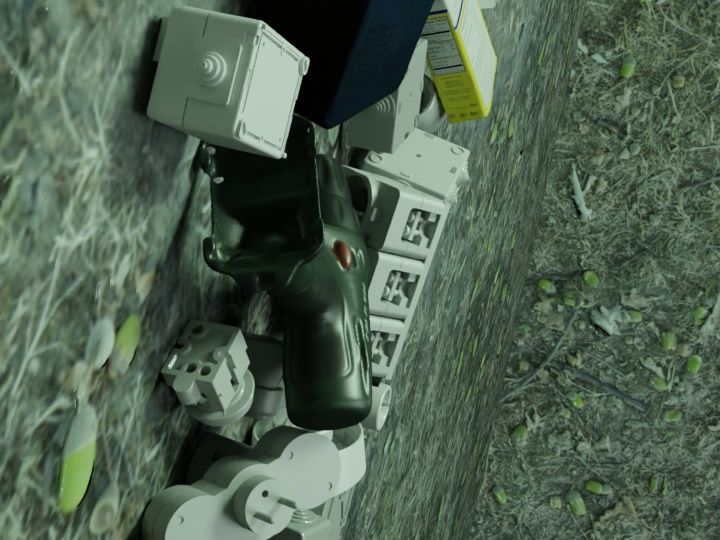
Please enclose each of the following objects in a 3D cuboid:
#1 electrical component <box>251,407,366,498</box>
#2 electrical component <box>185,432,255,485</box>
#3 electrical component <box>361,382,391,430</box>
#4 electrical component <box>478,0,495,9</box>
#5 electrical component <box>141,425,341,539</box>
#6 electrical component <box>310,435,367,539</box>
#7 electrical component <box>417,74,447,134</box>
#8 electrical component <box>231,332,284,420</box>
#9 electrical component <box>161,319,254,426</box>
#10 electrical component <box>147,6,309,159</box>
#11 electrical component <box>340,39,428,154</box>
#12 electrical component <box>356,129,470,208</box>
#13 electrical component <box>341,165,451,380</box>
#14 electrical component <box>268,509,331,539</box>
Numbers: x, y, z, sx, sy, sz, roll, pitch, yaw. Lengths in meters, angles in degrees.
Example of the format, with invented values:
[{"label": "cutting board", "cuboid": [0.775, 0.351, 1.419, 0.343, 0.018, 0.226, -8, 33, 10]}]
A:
[{"label": "electrical component", "cuboid": [-0.044, 0.153, 0.880, 0.099, 0.099, 0.064, -44, 139, -65]}, {"label": "electrical component", "cuboid": [-0.094, 0.150, 0.777, 0.055, 0.047, 0.055, 14, 90, -76]}, {"label": "electrical component", "cuboid": [0.004, 0.142, 1.152, 0.055, 0.047, 0.055, 14, 90, -76]}, {"label": "electrical component", "cuboid": [0.113, -0.360, 1.073, 0.105, 0.060, 0.186, -39, 140, -68]}, {"label": "electrical component", "cuboid": [-0.068, 0.153, 0.707, 0.138, 0.074, 0.052, -26, 106, -32]}, {"label": "electrical component", "cuboid": [-0.042, 0.202, 1.012, 0.109, 0.056, 0.108, 24, 80, -76]}, {"label": "electrical component", "cuboid": [0.053, -0.163, 1.045, 0.047, 0.055, 0.055, 31, 73, -72]}, {"label": "electrical component", "cuboid": [-0.075, 0.077, 0.784, 0.045, 0.045, 0.055, 7, 96, -76]}, {"label": "electrical component", "cuboid": [-0.096, 0.069, 0.698, 0.055, 0.048, 0.066, 76, 29, -46]}, {"label": "electrical component", "cuboid": [-0.075, -0.101, 0.581, 0.096, 0.061, 0.061, 10, 94, -76]}, {"label": "electrical component", "cuboid": [0.023, -0.156, 0.940, 0.099, 0.048, 0.099, -53, 153, -59]}, {"label": "electrical component", "cuboid": [0.048, -0.089, 1.004, 0.099, 0.100, 0.048, -60, 172, -48]}, {"label": "electrical component", "cuboid": [0.000, 0.000, 0.865, 0.062, 0.089, 0.150, 12, 101, -38]}, {"label": "electrical component", "cuboid": [-0.075, 0.219, 0.814, 0.048, 0.100, 0.099, -4, 107, -62]}]
